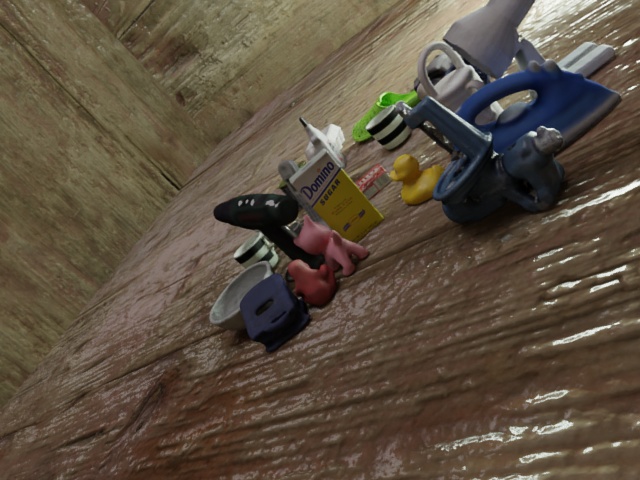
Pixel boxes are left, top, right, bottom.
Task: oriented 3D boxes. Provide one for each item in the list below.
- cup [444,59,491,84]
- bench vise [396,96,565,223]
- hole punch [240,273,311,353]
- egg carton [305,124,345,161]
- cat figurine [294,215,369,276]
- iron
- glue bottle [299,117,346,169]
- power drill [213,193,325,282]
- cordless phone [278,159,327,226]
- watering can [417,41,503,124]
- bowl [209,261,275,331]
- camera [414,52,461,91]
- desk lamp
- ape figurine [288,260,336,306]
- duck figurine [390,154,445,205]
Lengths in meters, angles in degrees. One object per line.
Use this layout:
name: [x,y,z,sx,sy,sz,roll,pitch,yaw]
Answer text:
cup: [0.318,-0.320,1.163,0.092,0.095,0.117,-44,20,-3]
bench vise: [0.218,-0.131,0.790,0.207,0.220,0.121,-29,25,34]
hole punch: [-0.085,0.128,1.030,0.108,0.091,0.101,-39,21,11]
egg carton: [0.016,-0.275,1.678,0.107,0.069,0.150,-32,23,27]
cat figurine: [0.010,0.004,1.062,0.067,0.118,0.127,-51,22,-20]
iron: [0.302,-0.196,0.877,0.258,0.142,0.118,-33,23,27]
glue bottle: [0.002,-0.259,1.520,0.037,0.173,0.078,-36,22,19]
power drill: [-0.097,-0.012,1.161,0.229,0.209,0.076,-15,34,52]
cordless phone: [-0.001,-0.100,1.191,0.147,0.185,0.094,-19,32,48]
watering can: [0.245,-0.277,1.070,0.172,0.194,0.101,-15,34,52]
bowl: [-0.140,0.126,1.163,0.167,0.075,0.167,-37,21,17]
camera: [0.267,-0.353,1.315,0.142,0.101,0.137,-11,37,55]
desk lamp: [0.344,-0.336,0.972,0.203,0.214,0.118,-39,21,12]
ape figurine: [-0.019,0.070,1.022,0.077,0.092,0.076,-35,22,21]
duck figurine: [0.174,-0.120,1.047,0.104,0.086,0.077,-20,31,47]
